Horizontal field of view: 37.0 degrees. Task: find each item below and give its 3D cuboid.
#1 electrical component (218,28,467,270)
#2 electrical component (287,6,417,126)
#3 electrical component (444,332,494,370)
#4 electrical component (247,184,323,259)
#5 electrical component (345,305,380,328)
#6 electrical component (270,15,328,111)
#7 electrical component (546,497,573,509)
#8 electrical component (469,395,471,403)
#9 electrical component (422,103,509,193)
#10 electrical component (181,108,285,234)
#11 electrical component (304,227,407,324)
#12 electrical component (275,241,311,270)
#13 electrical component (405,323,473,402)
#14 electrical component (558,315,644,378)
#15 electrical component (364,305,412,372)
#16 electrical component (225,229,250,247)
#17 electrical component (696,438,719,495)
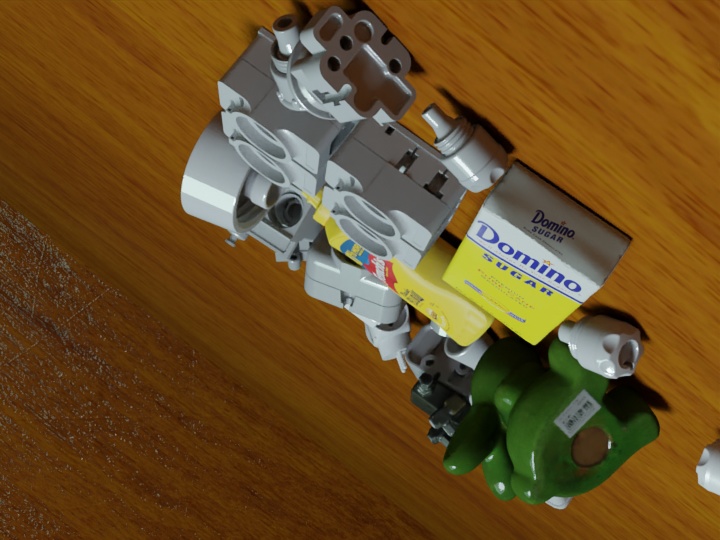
[{"bbox_3d":[-0.017,-0.083,0.801,0.186,0.060,0.105,36,166,5],"label":"electrical component"},{"bbox_3d":[-0.010,-0.123,0.666,0.078,0.058,0.057,43,162,-24],"label":"electrical component"},{"bbox_3d":[0.119,0.082,1.037,0.065,0.044,0.044,39,166,-27],"label":"electrical component"},{"bbox_3d":[-0.090,-0.074,0.993,0.121,0.078,0.063,33,-173,18],"label":"electrical component"},{"bbox_3d":[-0.001,0.010,1.078,0.100,0.048,0.099,37,166,1],"label":"electrical component"},{"bbox_3d":[-0.040,-0.140,0.712,0.048,0.048,0.062,27,156,35],"label":"electrical component"},{"bbox_3d":[0.187,0.192,1.144,0.113,0.078,0.057,27,160,34],"label":"electrical component"},{"bbox_3d":[0.155,0.147,1.044,0.095,0.054,0.059,29,-145,-50],"label":"electrical component"},{"bbox_3d":[0.063,-0.079,0.675,0.061,0.035,0.035,44,164,-16],"label":"electrical component"},{"bbox_3d":[-0.095,-0.082,0.906,0.060,0.108,0.108,27,164,13],"label":"electrical component"},{"bbox_3d":[0.000,0.000,0.986,0.095,0.053,0.059,20,137,12],"label":"electrical component"},{"bbox_3d":[-0.066,-0.042,1.054,0.048,0.066,0.055,-2,148,-1],"label":"electrical component"},{"bbox_3d":[0.100,0.104,1.121,0.095,0.053,0.059,28,163,31],"label":"electrical component"},{"bbox_3d":[0.177,0.054,0.804,0.062,0.043,0.043,22,159,50],"label":"electrical component"},{"bbox_3d":[0.035,0.071,1.155,0.077,0.043,0.079,96,155,-73],"label":"electrical component"},{"bbox_3d":[-0.109,-0.058,1.075,0.040,0.078,0.040,34,180,0],"label":"electrical component"},{"bbox_3d":[0.301,0.162,0.847,0.062,0.043,0.043,22,159,42],"label":"electrical component"}]
